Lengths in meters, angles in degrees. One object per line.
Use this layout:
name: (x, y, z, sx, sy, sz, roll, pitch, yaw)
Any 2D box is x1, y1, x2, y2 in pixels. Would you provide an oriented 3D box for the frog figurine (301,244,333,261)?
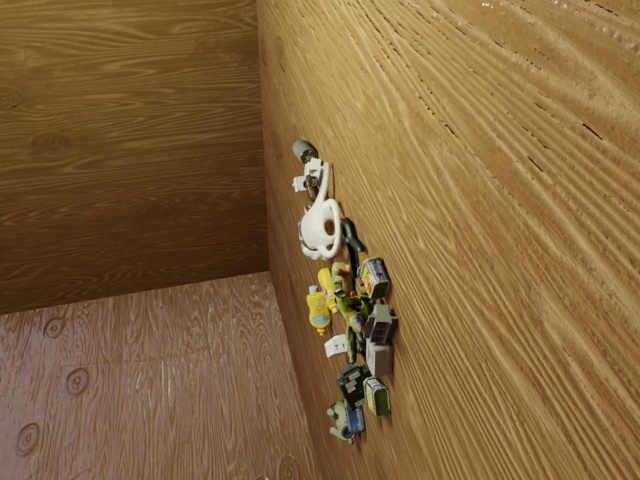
frog figurine: (0.001, 0.033, 2.056, 0.135, 0.123, 0.161, 50, 175, -31)

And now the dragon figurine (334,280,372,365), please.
dragon figurine: (0.109, 0.267, 1.589, 0.417, 0.122, 0.239, -82, -12, -70)

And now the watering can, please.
watering can: (0.006, -0.096, 1.909, 0.221, 0.104, 0.352, -28, 63, 53)
